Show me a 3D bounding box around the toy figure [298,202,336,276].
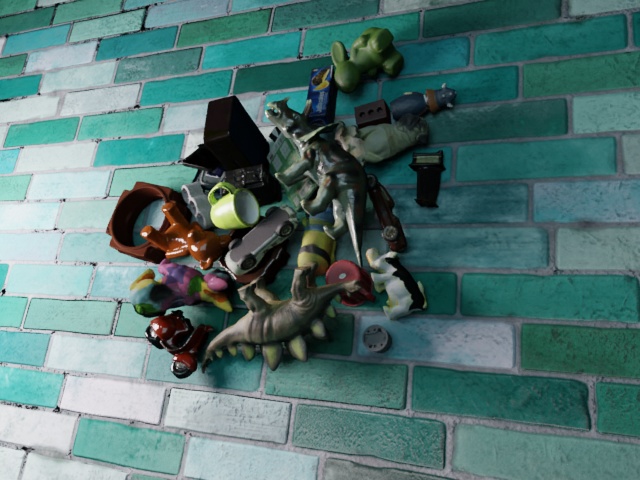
[{"bbox_3d":[-0.006,-0.004,1.233,0.082,0.089,0.180,4,75,31],"label":"toy figure"}]

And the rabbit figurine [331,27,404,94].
[{"bbox_3d":[0.093,-0.446,1.337,0.170,0.121,0.159,-45,54,-2],"label":"rabbit figurine"}]

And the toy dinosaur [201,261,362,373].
[{"bbox_3d":[-0.104,0.178,1.168,0.472,0.105,0.198,-21,88,29],"label":"toy dinosaur"}]

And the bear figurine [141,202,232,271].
[{"bbox_3d":[-0.319,-0.004,1.297,0.196,0.131,0.120,12,59,48],"label":"bear figurine"}]

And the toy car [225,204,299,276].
[{"bbox_3d":[-0.134,-0.002,1.242,0.202,0.056,0.074,-41,53,1],"label":"toy car"}]

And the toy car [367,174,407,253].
[{"bbox_3d":[0.145,-0.063,1.194,0.053,0.089,0.202,-24,62,13],"label":"toy car"}]

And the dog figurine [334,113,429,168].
[{"bbox_3d":[0.144,-0.237,1.272,0.190,0.121,0.172,-17,24,-19],"label":"dog figurine"}]

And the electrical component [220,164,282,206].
[{"bbox_3d":[-0.176,-0.128,1.334,0.134,0.114,0.058,-11,63,19],"label":"electrical component"}]

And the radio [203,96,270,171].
[{"bbox_3d":[-0.198,-0.238,1.320,0.073,0.229,0.131,-8,65,15],"label":"radio"}]

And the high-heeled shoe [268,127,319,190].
[{"bbox_3d":[-0.056,-0.200,1.334,0.145,0.086,0.249,-18,61,19],"label":"high-heeled shoe"}]

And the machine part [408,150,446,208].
[{"bbox_3d":[0.241,-0.138,1.212,0.084,0.039,0.139,0,69,13],"label":"machine part"}]

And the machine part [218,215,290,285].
[{"bbox_3d":[-0.159,0.027,1.304,0.179,0.056,0.179,-8,67,20],"label":"machine part"}]

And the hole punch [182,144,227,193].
[{"bbox_3d":[-0.285,-0.192,1.429,0.142,0.092,0.116,13,47,28],"label":"hole punch"}]

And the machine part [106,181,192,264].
[{"bbox_3d":[-0.460,-0.048,1.437,0.201,0.087,0.201,13,75,26],"label":"machine part"}]

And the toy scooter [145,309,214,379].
[{"bbox_3d":[-0.329,0.229,1.288,0.135,0.075,0.184,-45,60,-6],"label":"toy scooter"}]

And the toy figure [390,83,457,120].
[{"bbox_3d":[0.243,-0.324,1.267,0.155,0.064,0.058,-12,29,13],"label":"toy figure"}]

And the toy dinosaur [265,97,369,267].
[{"bbox_3d":[0.027,-0.141,1.172,0.192,0.131,0.405,-44,71,6],"label":"toy dinosaur"}]

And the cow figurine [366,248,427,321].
[{"bbox_3d":[0.161,0.082,1.145,0.098,0.068,0.167,-22,68,8],"label":"cow figurine"}]

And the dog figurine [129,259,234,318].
[{"bbox_3d":[-0.314,0.125,1.276,0.219,0.108,0.191,10,30,27],"label":"dog figurine"}]

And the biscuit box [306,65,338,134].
[{"bbox_3d":[0.005,-0.348,1.334,0.059,0.062,0.203,-6,49,14],"label":"biscuit box"}]
